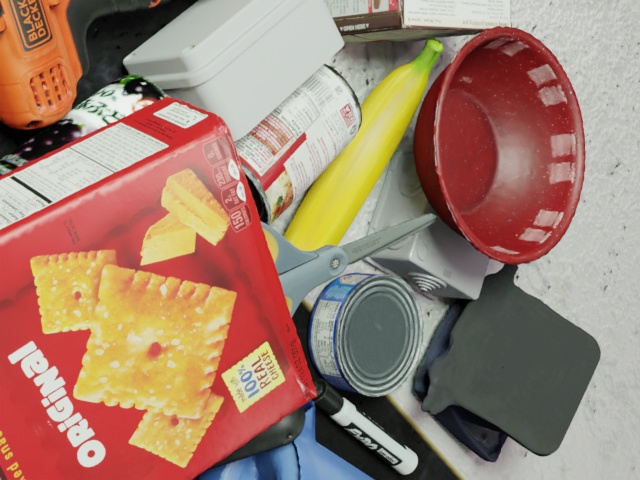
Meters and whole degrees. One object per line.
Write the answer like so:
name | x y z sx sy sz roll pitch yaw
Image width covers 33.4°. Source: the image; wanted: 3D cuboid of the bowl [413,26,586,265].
bowl | 0.116 -0.063 0.740 0.161 0.055 0.162 1 88 -41

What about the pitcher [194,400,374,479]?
pitcher | 0.000 0.214 0.676 0.242 0.149 0.145 37 36 -41

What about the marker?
marker | 0.030 0.134 0.763 0.121 0.020 0.020 43 64 -35

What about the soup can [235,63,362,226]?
soup can | -0.028 -0.060 0.667 0.102 0.069 0.068 -48 122 -31

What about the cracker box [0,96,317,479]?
cracker box | -0.118 0.054 0.492 0.213 0.072 0.164 -31 122 -25

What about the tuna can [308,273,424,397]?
tuna can | 0.032 0.066 0.752 0.085 0.034 0.086 -3 94 -42

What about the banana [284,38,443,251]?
banana | 0.020 -0.048 0.718 0.197 0.037 0.069 -60 171 -13

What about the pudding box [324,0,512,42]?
pudding box | 0.063 -0.157 0.729 0.113 0.090 0.039 -10 100 -41

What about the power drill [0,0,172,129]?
power drill | -0.118 -0.173 0.558 0.187 0.057 0.184 -35 135 -32

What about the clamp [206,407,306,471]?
clamp | -0.093 0.121 0.590 0.171 0.120 0.039 -44 127 -27

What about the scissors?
scissors | -0.004 0.001 0.630 0.201 0.016 0.096 -38 126 -30
